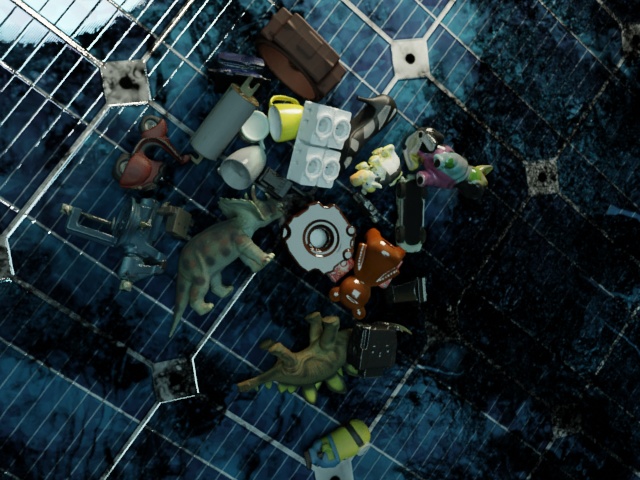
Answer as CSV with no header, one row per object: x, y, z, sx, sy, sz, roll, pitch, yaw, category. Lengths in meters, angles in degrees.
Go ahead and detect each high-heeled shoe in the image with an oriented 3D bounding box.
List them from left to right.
0.106,-0.252,1.354,0.145,0.086,0.248,9,111,-44,high-heeled shoe

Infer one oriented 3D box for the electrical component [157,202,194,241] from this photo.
-0.329,-0.044,1.232,0.045,0.102,0.078,5,79,23,electrical component

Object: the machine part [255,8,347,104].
-0.049,-0.409,1.223,0.201,0.201,0.087,42,86,-13,machine part

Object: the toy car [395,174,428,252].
0.234,-0.069,1.388,0.073,0.056,0.201,1,91,-8,toy car

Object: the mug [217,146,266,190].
-0.181,-0.175,1.264,0.107,0.110,0.080,-51,126,-45,mug

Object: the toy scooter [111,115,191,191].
-0.376,-0.182,1.222,0.135,0.075,0.184,29,82,-11,toy scooter

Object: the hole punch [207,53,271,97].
-0.187,-0.394,1.240,0.142,0.116,0.092,7,83,-14,hole punch

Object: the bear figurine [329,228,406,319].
0.116,0.085,1.322,0.120,0.132,0.195,33,104,0,bear figurine

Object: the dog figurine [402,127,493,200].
0.337,-0.191,1.379,0.219,0.108,0.192,5,52,-34,dog figurine

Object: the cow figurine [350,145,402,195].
0.140,-0.159,1.326,0.167,0.068,0.098,-44,111,-37,cow figurine

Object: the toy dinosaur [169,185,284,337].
-0.246,0.036,1.251,0.405,0.131,0.192,-38,89,-5,toy dinosaur

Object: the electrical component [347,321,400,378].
0.129,0.268,1.310,0.115,0.058,0.134,3,96,-30,electrical component

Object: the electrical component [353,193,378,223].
0.121,-0.080,1.354,0.021,0.063,0.094,-41,103,-9,electrical component

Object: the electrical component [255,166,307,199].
-0.095,-0.126,1.295,0.119,0.075,0.048,36,85,-17,electrical component

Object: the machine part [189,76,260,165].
-0.218,-0.266,1.222,0.079,0.079,0.243,38,109,-13,machine part

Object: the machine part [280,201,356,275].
-0.003,-0.004,1.269,0.179,0.056,0.179,0,90,-12,machine part

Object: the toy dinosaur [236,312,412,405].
0.018,0.280,1.335,0.471,0.105,0.198,-23,106,-16,toy dinosaur

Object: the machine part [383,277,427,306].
0.226,0.137,1.394,0.139,0.039,0.084,-2,98,-33,machine part

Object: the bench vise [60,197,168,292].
-0.453,-0.007,1.180,0.240,0.129,0.223,23,80,-31,bench vise

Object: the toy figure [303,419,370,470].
0.044,0.520,1.362,0.180,0.082,0.089,-16,99,-10,toy figure
